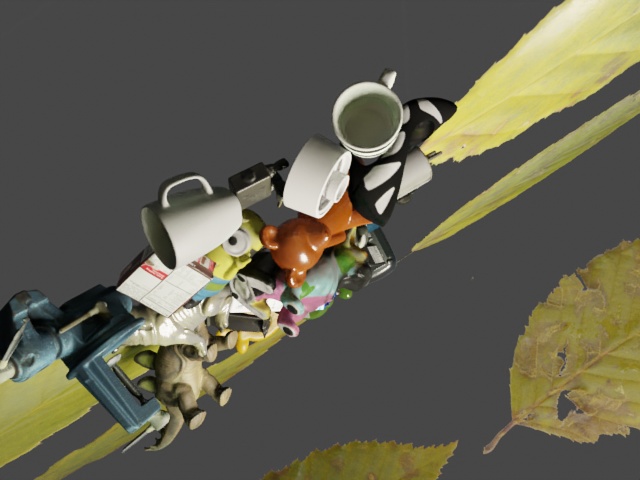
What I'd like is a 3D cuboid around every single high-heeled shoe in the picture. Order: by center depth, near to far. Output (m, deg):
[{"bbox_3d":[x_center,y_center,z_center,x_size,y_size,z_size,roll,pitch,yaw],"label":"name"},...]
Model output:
[{"bbox_3d":[0.141,-0.121,0.804,0.249,0.145,0.086,-25,166,-19],"label":"high-heeled shoe"}]

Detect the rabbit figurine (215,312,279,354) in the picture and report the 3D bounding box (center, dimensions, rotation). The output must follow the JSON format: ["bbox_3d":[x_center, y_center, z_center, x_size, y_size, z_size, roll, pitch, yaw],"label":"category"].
[{"bbox_3d":[-0.158,0.183,1.249,0.162,0.122,0.173,-55,-161,-8],"label":"rabbit figurine"}]

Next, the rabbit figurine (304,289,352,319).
[{"bbox_3d":[-0.003,0.113,1.391,0.159,0.121,0.170,-11,-157,26],"label":"rabbit figurine"}]

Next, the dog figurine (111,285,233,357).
[{"bbox_3d":[-0.252,0.106,0.874,0.190,0.121,0.172,21,94,-52],"label":"dog figurine"}]

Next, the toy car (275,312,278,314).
[{"bbox_3d":[-0.075,0.079,1.095,0.089,0.053,0.202,23,115,-34],"label":"toy car"}]

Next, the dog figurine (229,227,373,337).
[{"bbox_3d":[-0.021,0.046,0.905,0.219,0.192,0.108,-44,155,-37],"label":"dog figurine"}]

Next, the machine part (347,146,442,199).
[{"bbox_3d":[0.110,-0.100,0.958,0.243,0.079,0.079,-31,166,-7],"label":"machine part"}]

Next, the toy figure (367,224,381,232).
[{"bbox_3d":[0.064,-0.026,1.157,0.154,0.064,0.058,-21,-159,-22],"label":"toy figure"}]

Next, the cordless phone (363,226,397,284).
[{"bbox_3d":[0.086,0.047,1.270,0.089,0.146,0.184,-13,157,-33],"label":"cordless phone"}]

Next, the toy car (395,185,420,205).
[{"bbox_3d":[0.124,-0.088,1.082,0.202,0.056,0.073,-27,159,-23],"label":"toy car"}]

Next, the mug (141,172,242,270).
[{"bbox_3d":[-0.151,-0.033,0.646,0.107,0.081,0.109,-28,129,-35],"label":"mug"}]

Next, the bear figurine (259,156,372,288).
[{"bbox_3d":[0.004,-0.027,0.810,0.132,0.120,0.196,-19,-161,32],"label":"bear figurine"}]

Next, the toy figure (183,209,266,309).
[{"bbox_3d":[-0.153,0.025,0.808,0.180,0.082,0.089,-48,-172,26],"label":"toy figure"}]

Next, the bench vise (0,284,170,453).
[{"bbox_3d":[-0.290,0.159,0.686,0.129,0.240,0.223,-40,-179,14],"label":"bench vise"}]

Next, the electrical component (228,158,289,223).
[{"bbox_3d":[-0.086,-0.063,0.722,0.102,0.045,0.078,-27,167,-20],"label":"electrical component"}]

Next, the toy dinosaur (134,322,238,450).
[{"bbox_3d":[-0.279,0.275,1.080,0.105,0.199,0.470,-12,123,-55],"label":"toy dinosaur"}]

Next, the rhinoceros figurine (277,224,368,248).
[{"bbox_3d":[-0.002,-0.003,0.999,0.190,0.073,0.112,-2,137,-25],"label":"rhinoceros figurine"}]

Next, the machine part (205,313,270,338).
[{"bbox_3d":[-0.170,0.161,1.092,0.139,0.039,0.084,11,131,-4],"label":"machine part"}]
